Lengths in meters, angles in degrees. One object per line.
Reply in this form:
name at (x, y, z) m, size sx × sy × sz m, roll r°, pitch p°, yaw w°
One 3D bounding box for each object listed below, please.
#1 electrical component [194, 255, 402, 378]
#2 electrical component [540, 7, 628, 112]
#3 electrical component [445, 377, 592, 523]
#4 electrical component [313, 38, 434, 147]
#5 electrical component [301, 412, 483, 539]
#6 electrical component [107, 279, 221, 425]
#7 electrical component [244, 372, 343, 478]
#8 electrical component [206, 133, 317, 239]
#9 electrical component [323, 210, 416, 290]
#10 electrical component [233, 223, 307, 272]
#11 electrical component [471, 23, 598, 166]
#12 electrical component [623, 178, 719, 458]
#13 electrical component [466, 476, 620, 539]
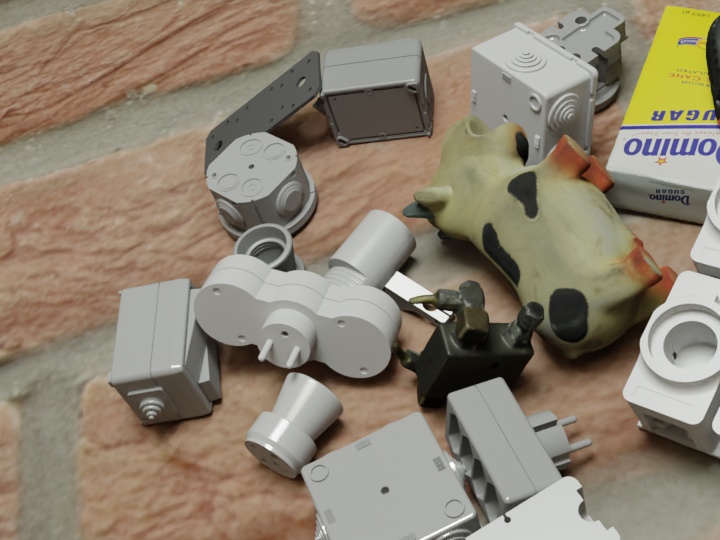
electrical component at (-0.046, 0.040, 0.721) m, size 0.138 × 0.052 × 0.073 m, roll 14°, pitch 36°, yaw 7°
electrical component at (0.172, -0.159, 0.839) m, size 0.078 × 0.057 × 0.058 m, roll -35°, pitch 51°, yaw -11°
electrical component at (0.103, 0.108, 0.654) m, size 0.076 × 0.047 × 0.083 m, roll -16°, pitch 48°, yaw -13°
electrical component at (0.009, -0.146, 0.876) m, size 0.096 × 0.061 × 0.061 m, roll -5°, pitch 52°, yaw 13°
electrical component at (0.020, 0.144, 0.650) m, size 0.100 × 0.048 × 0.099 m, roll -25°, pitch 47°, yaw -5°
electrical component at (-0.133, 0.062, 0.754) m, size 0.061 × 0.061 × 0.096 m, roll -10°, pitch 50°, yaw 9°
electrical component at (-0.044, 0.102, 0.705) m, size 0.045 × 0.045 × 0.055 m, roll 20°, pitch 61°, yaw 30°
electrical component at (-0.078, -0.064, 0.845) m, size 0.080 × 0.051 × 0.080 m, roll -9°, pitch 50°, yaw 11°
electrical component at (0.000, 0.000, 0.774) m, size 0.043 × 0.043 × 0.081 m, roll 25°, pitch 63°, yaw 32°
electrical component at (-0.063, 0.000, 0.786) m, size 0.045 × 0.055 × 0.045 m, roll -9°, pitch 51°, yaw 11°
electrical component at (0.125, -0.121, 0.797) m, size 0.048 × 0.099 × 0.100 m, roll -28°, pitch 48°, yaw -22°
electrical component at (0.246, 0.020, 0.638) m, size 0.105 × 0.060 × 0.186 m, roll 19°, pitch 73°, yaw 36°
electrical component at (0.097, 0.167, 0.601) m, size 0.089 × 0.055 × 0.050 m, roll -30°, pitch 50°, yaw -7°
